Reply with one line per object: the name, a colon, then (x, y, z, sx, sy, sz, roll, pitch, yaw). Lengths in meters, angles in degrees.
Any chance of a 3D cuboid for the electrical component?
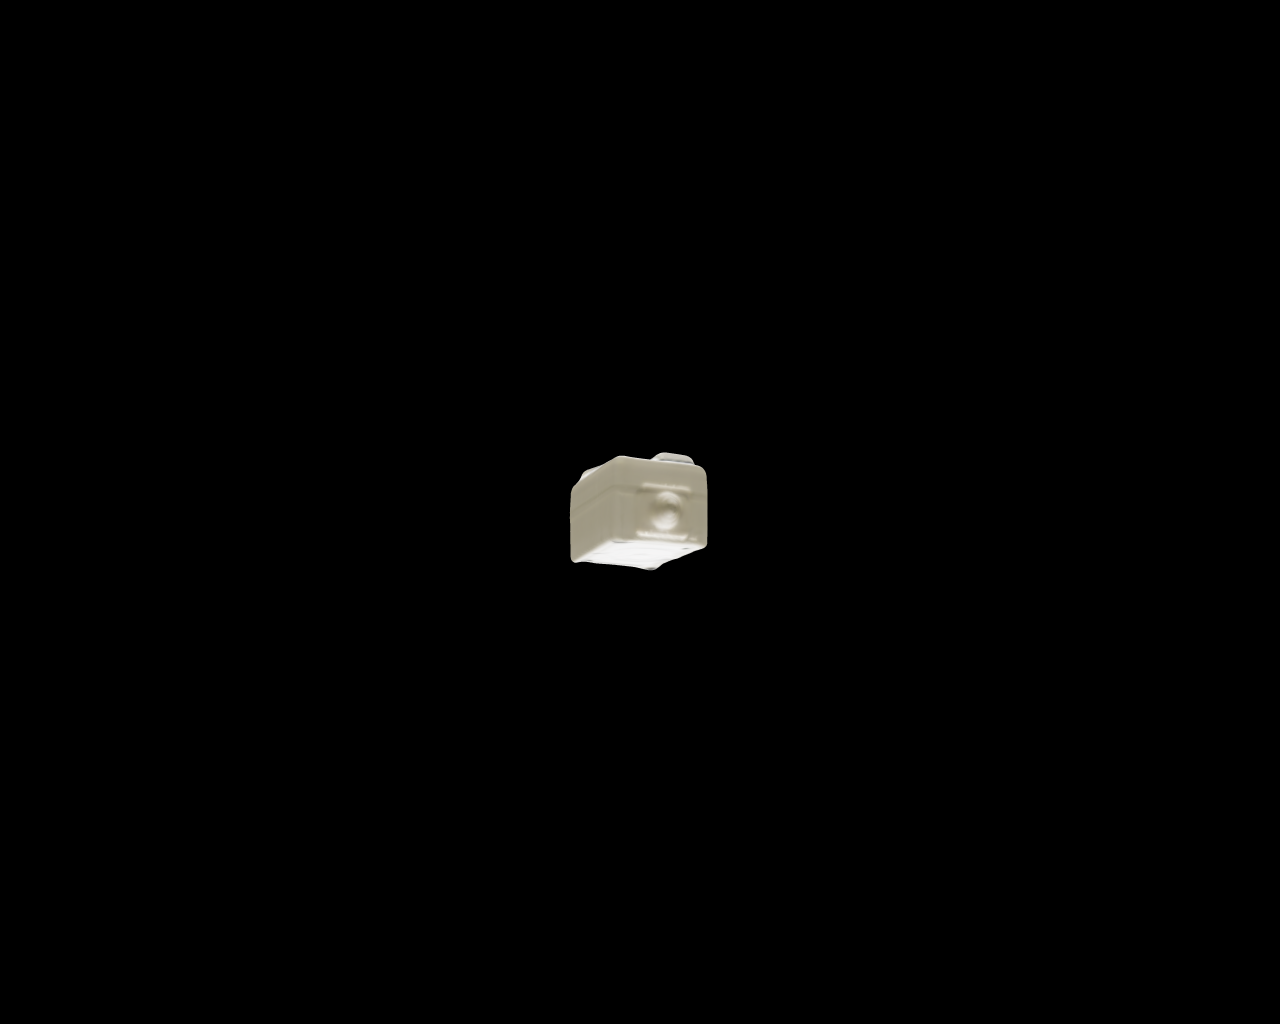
electrical component: (0.001, -0.003, 0.650, 0.062, 0.061, 0.096, 6, -15, -23)
